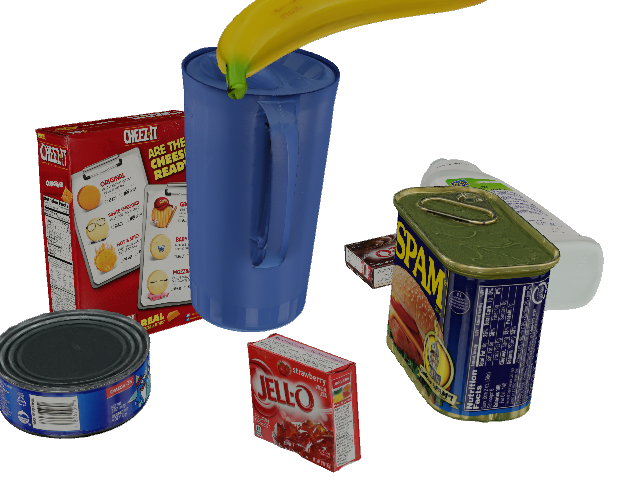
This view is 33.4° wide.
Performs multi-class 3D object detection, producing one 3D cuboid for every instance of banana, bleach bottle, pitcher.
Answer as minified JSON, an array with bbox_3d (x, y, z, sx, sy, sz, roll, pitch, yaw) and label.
[{"bbox_3d":[0.012,-0.133,0.634,0.197,0.070,0.037,-28,-30,-25],"label":"banana"},{"bbox_3d":[0.163,-0.021,1.007,0.102,0.068,0.251,-1,25,-14],"label":"bleach bottle"},{"bbox_3d":[-0.056,-0.039,0.937,0.145,0.243,0.149,18,30,24],"label":"pitcher"}]

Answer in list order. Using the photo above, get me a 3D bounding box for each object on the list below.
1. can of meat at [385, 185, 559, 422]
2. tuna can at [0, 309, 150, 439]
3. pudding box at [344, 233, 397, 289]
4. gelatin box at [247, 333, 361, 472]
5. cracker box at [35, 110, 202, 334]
[{"bbox_3d":[0.070,0.029,0.528,0.057,0.084,0.102,-3,24,-15],"label":"can of meat"},{"bbox_3d":[-0.137,0.073,0.592,0.086,0.034,0.086,1,25,-1],"label":"tuna can"},{"bbox_3d":[0.103,0.026,1.531,0.113,0.039,0.090,-15,26,-20],"label":"pudding box"},{"bbox_3d":[-0.013,0.112,0.746,0.030,0.073,0.089,-17,21,-40],"label":"gelatin box"},{"bbox_3d":[-0.190,-0.013,1.059,0.163,0.214,0.072,-15,21,-42],"label":"cracker box"}]
